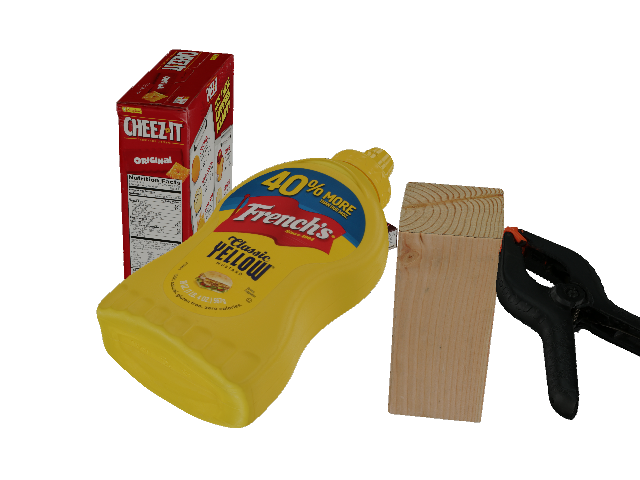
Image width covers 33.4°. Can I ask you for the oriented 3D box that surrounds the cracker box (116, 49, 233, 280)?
[{"bbox_3d":[-0.131,-0.050,0.983,0.072,0.214,0.164,6,26,7],"label":"cracker box"}]

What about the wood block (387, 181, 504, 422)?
[{"bbox_3d":[0.114,0.059,0.990,0.091,0.206,0.090,5,32,7],"label":"wood block"}]

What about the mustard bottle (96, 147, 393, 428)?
[{"bbox_3d":[-0.020,0.008,0.563,0.096,0.058,0.191,24,49,27],"label":"mustard bottle"}]

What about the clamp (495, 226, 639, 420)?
[{"bbox_3d":[0.190,0.052,0.772,0.120,0.039,0.171,-3,45,-20],"label":"clamp"}]

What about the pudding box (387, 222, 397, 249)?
[{"bbox_3d":[0.047,-0.006,1.623,0.113,0.039,0.090,-20,31,-29],"label":"pudding box"}]
